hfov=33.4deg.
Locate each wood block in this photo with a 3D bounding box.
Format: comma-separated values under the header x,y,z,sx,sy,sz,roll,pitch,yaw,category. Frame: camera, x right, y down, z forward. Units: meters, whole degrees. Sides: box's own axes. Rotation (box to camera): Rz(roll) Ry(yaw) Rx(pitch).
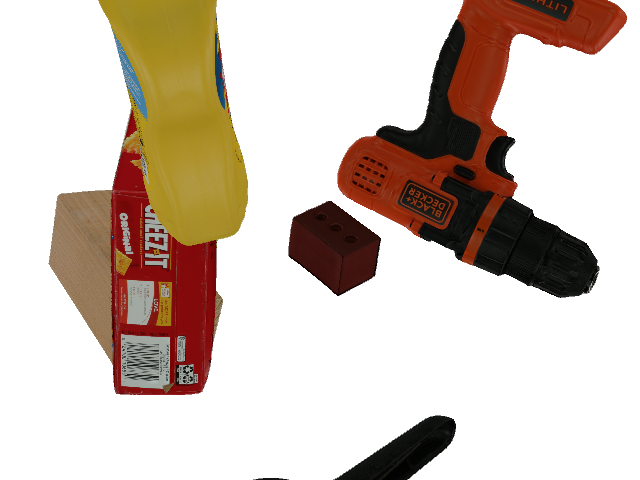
x,y,z,sx,sy,sz,roll,pitch,yaw,category
-0.189,0.039,1.065,0.090,0.091,0.206,-6,35,-35,wood block

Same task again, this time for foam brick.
x,y,z,sx,sy,sz,roll,pitch,yaw,category
0.013,0.007,1.050,0.052,0.051,0.078,-26,48,-33,foam brick

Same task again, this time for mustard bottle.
x,y,z,sx,sy,sz,roll,pitch,yaw,category
-0.076,-0.091,0.542,0.058,0.096,0.191,-12,-39,-6,mustard bottle

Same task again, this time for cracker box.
x,y,z,sx,sy,sz,roll,pitch,yaw,category
-0.111,-0.012,0.802,0.072,0.164,0.213,2,29,-4,cracker box

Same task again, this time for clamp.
x,y,z,sx,sy,sz,roll,pitch,yaw,category
0.003,0.170,0.647,0.210,0.036,0.164,-5,29,4,clamp

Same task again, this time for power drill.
x,y,z,sx,sy,sz,roll,pitch,yaw,category
0.124,-0.074,0.693,0.184,0.188,0.057,26,8,11,power drill
